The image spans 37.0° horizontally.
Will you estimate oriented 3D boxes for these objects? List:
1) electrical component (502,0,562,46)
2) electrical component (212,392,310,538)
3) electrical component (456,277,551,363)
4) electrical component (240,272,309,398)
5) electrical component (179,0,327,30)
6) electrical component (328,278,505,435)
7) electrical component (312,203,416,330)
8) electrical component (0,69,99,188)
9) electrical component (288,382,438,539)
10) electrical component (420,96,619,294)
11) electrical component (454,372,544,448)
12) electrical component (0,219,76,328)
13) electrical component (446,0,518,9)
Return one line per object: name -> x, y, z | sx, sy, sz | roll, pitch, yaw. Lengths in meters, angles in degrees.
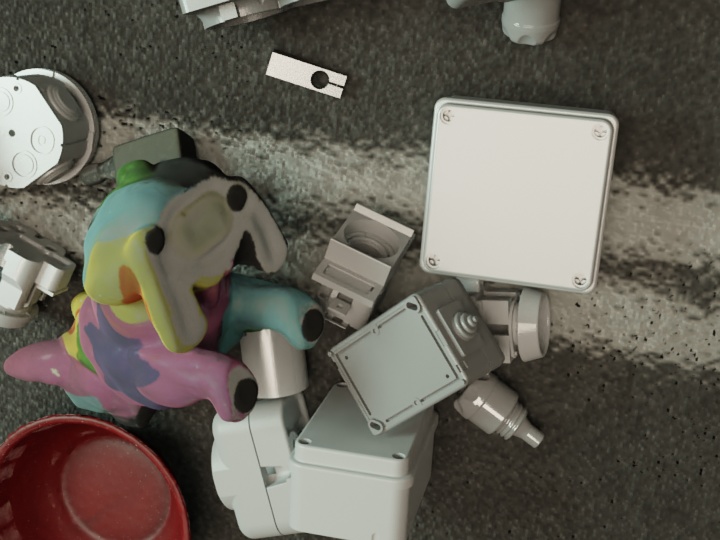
electrical component -> 0.104, -0.167, 0.639 | 0.035, 0.035, 0.061 | 9, 127, 11
electrical component -> -0.064, 0.134, 0.747 | 0.059, 0.054, 0.095 | -11, 100, 16
electrical component -> 0.091, 0.034, 0.692 | 0.055, 0.048, 0.066 | 1, 103, 21
electrical component -> -0.061, 0.042, 0.730 | 0.043, 0.043, 0.081 | -3, 102, 14
electrical component -> -0.030, -0.194, 0.643 | 0.150, 0.089, 0.061 | -12, 100, 16
electrical component -> 0.041, 0.049, 0.660 | 0.096, 0.061, 0.061 | -36, 80, 36
electrical component -> 0.000, 0.000, 0.693 | 0.042, 0.081, 0.063 | 27, 130, 7
electrical component -> -0.224, -0.096, 0.733 | 0.080, 0.051, 0.080 | 3, 104, 13
electrical component -> 0.004, 0.122, 0.697 | 0.078, 0.113, 0.057 | 7, 107, 12
electrical component -> 0.098, -0.049, 0.664 | 0.109, 0.056, 0.108 | 8, 105, 12
electrical component -> 0.094, 0.095, 0.711 | 0.061, 0.035, 0.035 | 37, 108, 0
electrical component -> -0.248, 0.004, 0.759 | 0.078, 0.058, 0.057 | 30, 105, 5
electrical component -> 0.132, -0.214, 0.586 | 0.186, 0.060, 0.105 | -12, 94, -5
